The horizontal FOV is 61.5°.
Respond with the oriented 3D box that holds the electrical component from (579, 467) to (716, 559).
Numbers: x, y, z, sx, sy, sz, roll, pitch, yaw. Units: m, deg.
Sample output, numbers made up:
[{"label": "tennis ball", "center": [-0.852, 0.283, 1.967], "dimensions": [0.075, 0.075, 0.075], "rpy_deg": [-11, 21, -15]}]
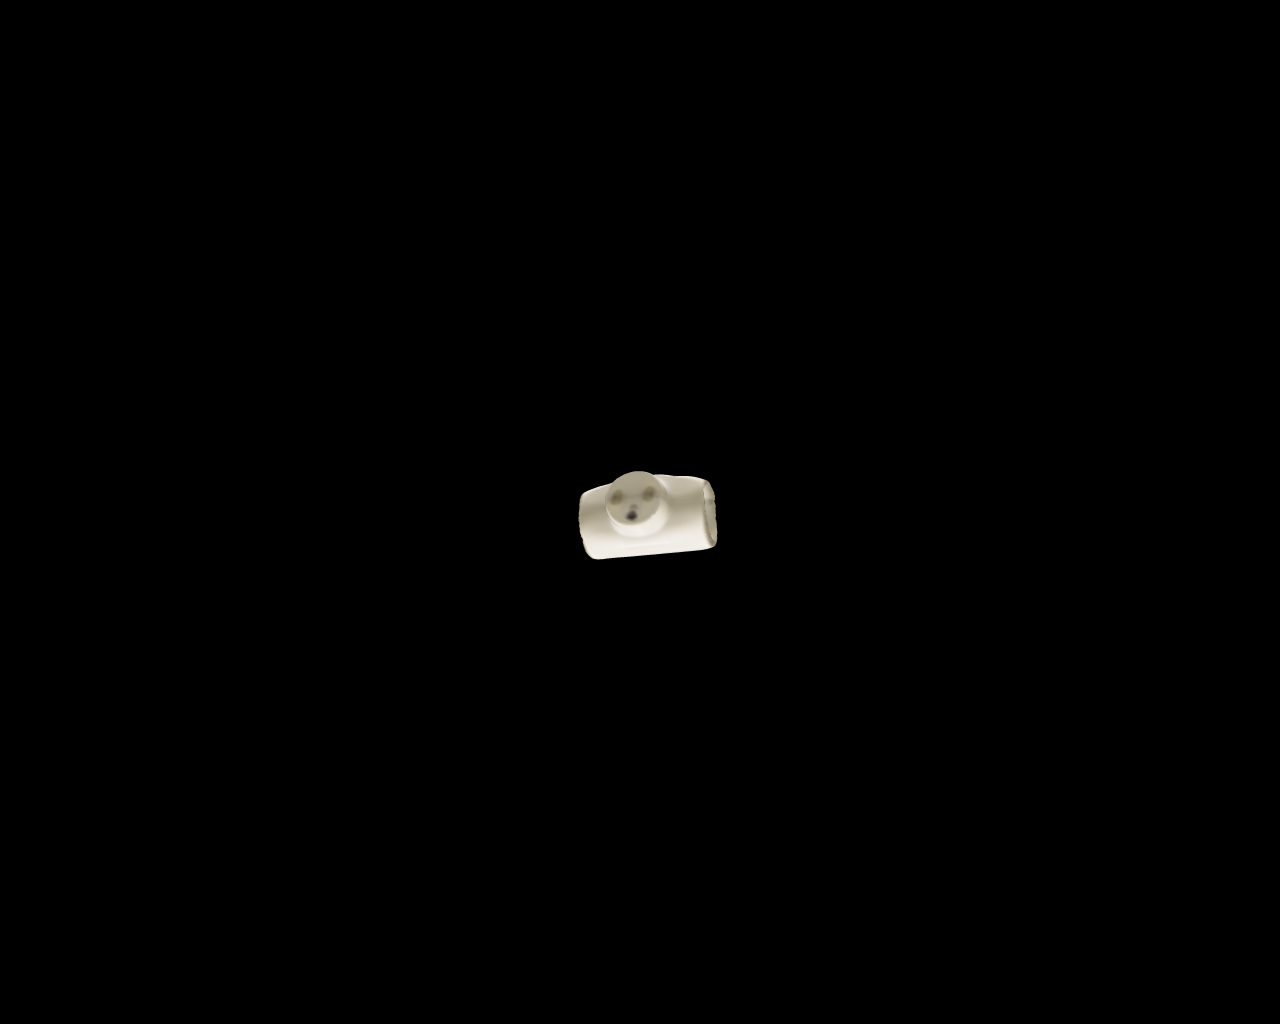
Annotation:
[{"label": "electrical component", "center": [0.001, -0.003, 0.650], "dimensions": [0.077, 0.043, 0.079], "rpy_deg": [-6, -23, 14]}]
